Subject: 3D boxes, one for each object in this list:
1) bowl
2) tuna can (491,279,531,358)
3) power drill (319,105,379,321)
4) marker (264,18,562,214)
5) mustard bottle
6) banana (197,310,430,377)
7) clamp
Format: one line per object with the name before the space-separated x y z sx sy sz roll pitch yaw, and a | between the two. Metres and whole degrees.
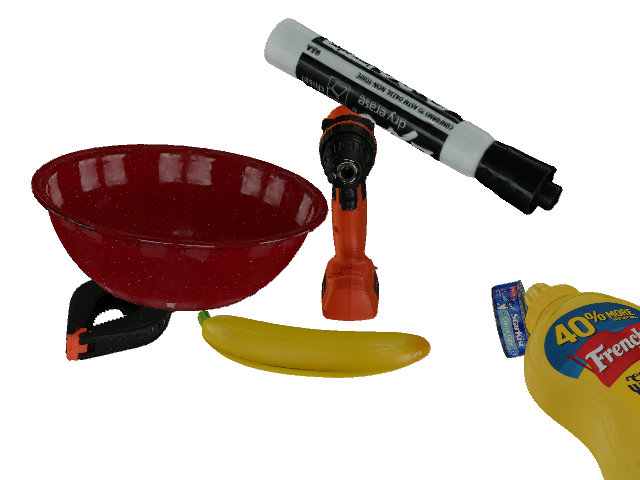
bowl | -0.079 -0.004 0.594 0.162 0.055 0.162 7 21 -3
tuna can | 0.220 0.090 1.214 0.034 0.086 0.086 -13 -3 14
power drill | 0.028 -0.023 1.000 0.057 0.188 0.184 1 20 4
marker | 0.032 -0.045 0.383 0.121 0.020 0.020 33 12 19
mustard bottle | 0.174 0.081 0.620 0.096 0.058 0.192 -16 34 -14
banana | -0.013 0.081 0.853 0.198 0.037 0.069 8 29 10
clamp | -0.180 0.048 1.023 0.165 0.036 0.209 26 36 24
